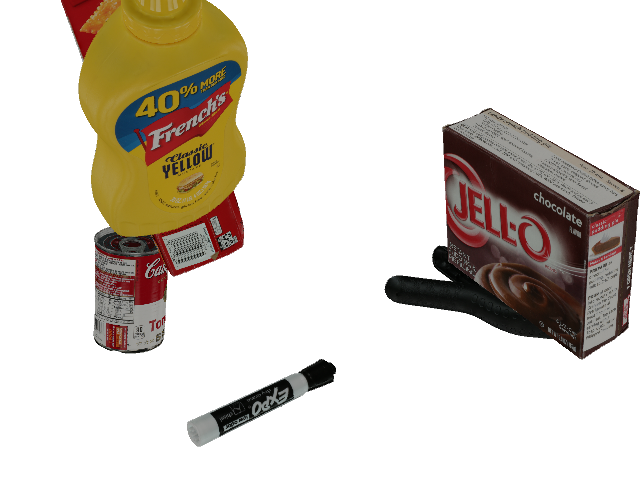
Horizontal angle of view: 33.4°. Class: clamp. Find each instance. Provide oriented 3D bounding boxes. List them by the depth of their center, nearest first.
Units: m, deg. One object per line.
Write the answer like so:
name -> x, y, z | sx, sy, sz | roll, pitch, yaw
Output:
clamp -> 0.155, 0.048, 0.980 | 0.171, 0.039, 0.120 | 18, 30, 16

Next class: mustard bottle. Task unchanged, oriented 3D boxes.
mustard bottle -> -0.087, -0.082, 0.600 | 0.096, 0.058, 0.192 | -26, -27, -20

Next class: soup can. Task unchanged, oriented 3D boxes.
soup can -> -0.176, 0.045, 0.988 | 0.068, 0.102, 0.068 | 5, 21, -2

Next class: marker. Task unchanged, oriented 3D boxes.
marker -> -0.039, 0.113, 0.756 | 0.120, 0.020, 0.020 | -22, 12, -31

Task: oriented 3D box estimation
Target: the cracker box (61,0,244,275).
cracker box -> -0.133, -0.105, 0.836 | 0.072, 0.214, 0.164 | -21, -37, -6

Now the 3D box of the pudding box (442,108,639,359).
pudding box -> 0.111, -0.006, 0.556 | 0.039, 0.090, 0.114 | -27, 40, -24
